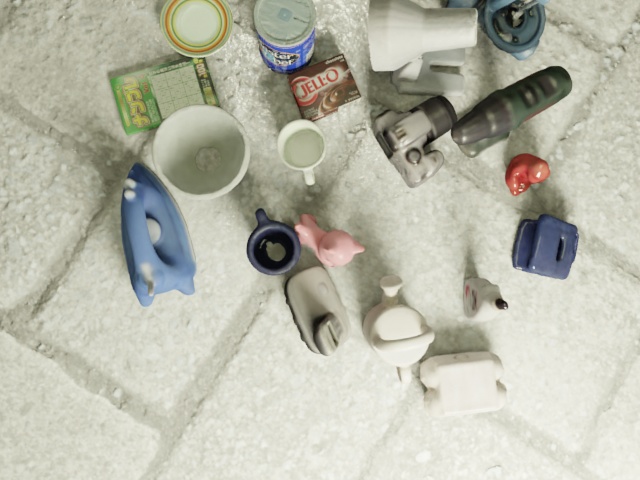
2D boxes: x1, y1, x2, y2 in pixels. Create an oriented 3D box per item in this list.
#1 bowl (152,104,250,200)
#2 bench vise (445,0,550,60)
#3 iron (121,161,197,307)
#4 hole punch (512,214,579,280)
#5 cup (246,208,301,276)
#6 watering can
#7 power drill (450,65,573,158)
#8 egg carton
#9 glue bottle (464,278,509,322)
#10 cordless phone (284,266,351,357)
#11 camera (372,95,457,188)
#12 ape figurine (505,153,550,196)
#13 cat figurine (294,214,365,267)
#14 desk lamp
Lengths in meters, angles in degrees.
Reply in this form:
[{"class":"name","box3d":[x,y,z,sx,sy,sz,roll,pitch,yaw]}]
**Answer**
[{"class":"bowl","box3d":[-0.204,-0.149,1.007,0.167,0.074,0.167,0,87,-2]},{"class":"bench vise","box3d":[0.301,-0.394,0.968,0.207,0.219,0.121,13,87,-1]},{"class":"iron","box3d":[-0.295,-0.020,0.964,0.118,0.141,0.258,-16,88,-3]},{"class":"hole punch","box3d":[0.409,0.012,1.017,0.101,0.091,0.109,13,87,-1]},{"class":"cup","box3d":[-0.084,0.004,0.995,0.091,0.095,0.118,-22,88,-3]},{"class":"watering can","box3d":[0.127,0.150,0.947,0.101,0.194,0.173,-32,89,-3]},{"class":"power drill","box3d":[0.298,-0.205,0.964,0.229,0.208,0.075,-31,88,-3]},{"class":"egg carton","box3d":[0.252,0.253,1.010,0.150,0.069,0.107,-7,87,-3]},{"class":"glue bottle","box3d":[0.283,0.103,0.966,0.037,0.173,0.078,-3,87,-2]},{"class":"cordless phone","box3d":[-0.004,0.120,0.948,0.094,0.185,0.147,-26,88,-3]},{"class":"camera","box3d":[0.182,-0.186,1.013,0.137,0.100,0.143,-32,89,-3]},{"class":"ape figurine","box3d":[0.376,-0.121,1.022,0.078,0.092,0.076,2,87,-2]},{"class":"cat figurine","box3d":[0.009,0.004,0.987,0.128,0.117,0.067,30,86,0]},{"class":"desk lamp","box3d":[0.169,-0.329,0.963,0.203,0.213,0.118,2,87,-2]}]
